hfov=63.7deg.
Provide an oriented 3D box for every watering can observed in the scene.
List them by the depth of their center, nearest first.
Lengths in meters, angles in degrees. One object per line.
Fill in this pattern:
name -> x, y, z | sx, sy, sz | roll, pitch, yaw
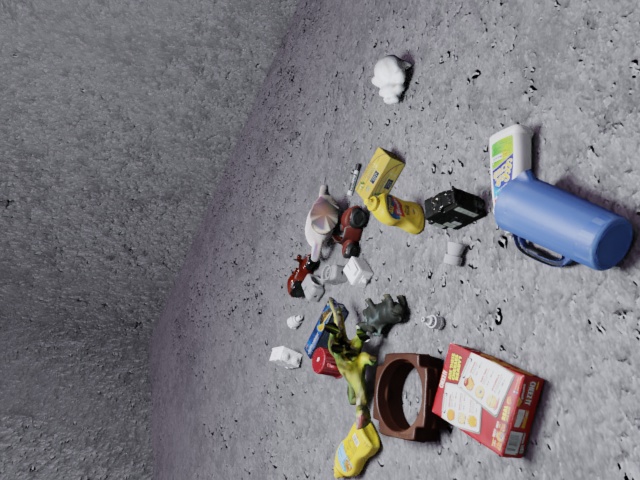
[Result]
watering can -> 0.006, -0.096, 1.900 | 0.220, 0.104, 0.355 | 112, 166, -63

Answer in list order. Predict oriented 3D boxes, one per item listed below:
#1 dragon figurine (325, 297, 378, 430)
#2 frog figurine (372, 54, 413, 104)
dragon figurine -> 0.079, 0.364, 1.483 | 0.418, 0.122, 0.238 | -110, 17, -63
frog figurine -> 0.233, -0.545, 1.760 | 0.138, 0.121, 0.161 | 9, 70, 43
